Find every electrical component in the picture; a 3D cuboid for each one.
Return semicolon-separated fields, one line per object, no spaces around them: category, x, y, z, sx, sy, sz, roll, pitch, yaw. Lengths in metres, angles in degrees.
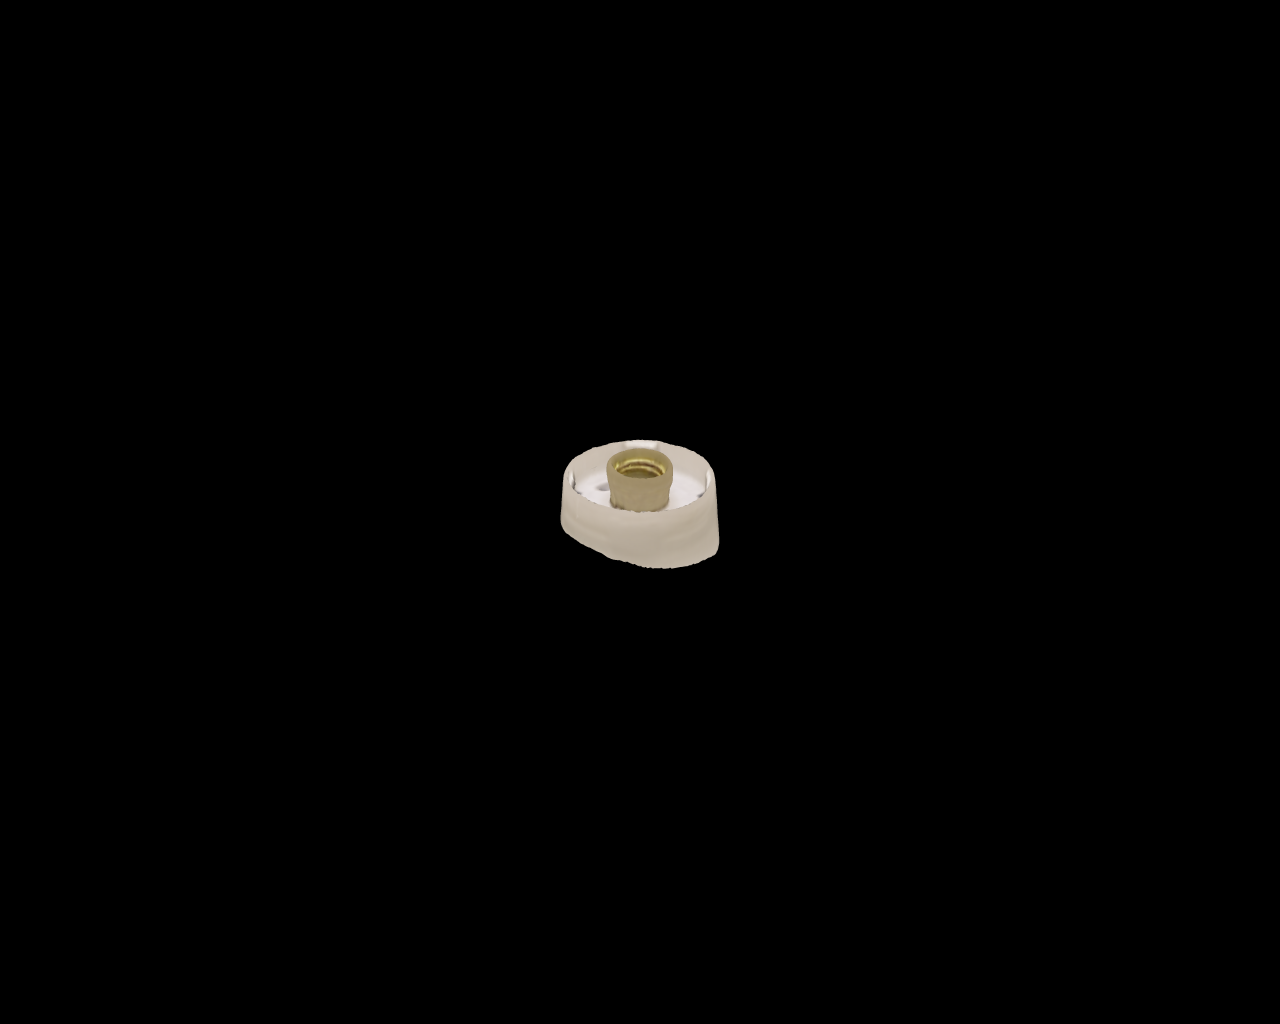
electrical component;0.001;-0.003;0.650;0.099;0.064;0.099;0;31;0
